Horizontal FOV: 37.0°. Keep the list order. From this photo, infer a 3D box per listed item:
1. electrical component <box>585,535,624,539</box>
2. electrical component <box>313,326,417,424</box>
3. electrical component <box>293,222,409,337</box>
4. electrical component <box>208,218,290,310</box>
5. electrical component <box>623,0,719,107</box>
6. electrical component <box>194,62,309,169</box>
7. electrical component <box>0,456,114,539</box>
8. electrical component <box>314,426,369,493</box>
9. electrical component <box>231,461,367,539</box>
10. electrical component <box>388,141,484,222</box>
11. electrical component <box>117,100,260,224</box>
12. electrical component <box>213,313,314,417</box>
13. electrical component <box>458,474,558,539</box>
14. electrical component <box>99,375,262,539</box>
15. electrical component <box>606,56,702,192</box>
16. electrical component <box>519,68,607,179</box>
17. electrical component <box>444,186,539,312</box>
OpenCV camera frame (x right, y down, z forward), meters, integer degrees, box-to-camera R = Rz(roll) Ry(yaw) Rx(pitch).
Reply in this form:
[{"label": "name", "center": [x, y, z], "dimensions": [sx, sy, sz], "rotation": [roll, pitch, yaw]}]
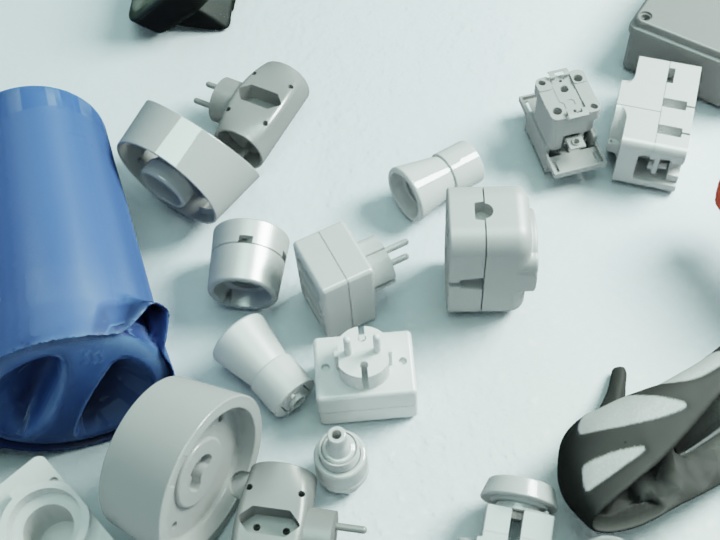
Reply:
[{"label": "electrical component", "center": [0.144, 0.187, 0.620], "dimensions": [0.055, 0.047, 0.055], "rotation": [-27, 23, 13]}, {"label": "electrical component", "center": [0.003, 0.062, 0.704], "dimensions": [0.066, 0.076, 0.047], "rotation": [-5, 58, 0]}, {"label": "electrical component", "center": [0.000, 0.000, 0.749], "dimensions": [0.077, 0.065, 0.047], "rotation": [-24, 60, -12]}, {"label": "electrical component", "center": [-0.080, -0.003, 0.763], "dimensions": [0.055, 0.055, 0.047], "rotation": [3, 62, 5]}, {"label": "electrical component", "center": [0.284, -0.194, 0.860], "dimensions": [0.109, 0.056, 0.108], "rotation": [28, 63, 19]}, {"label": "electrical component", "center": [-0.092, -0.128, 0.848], "dimensions": [0.079, 0.043, 0.077], "rotation": [22, 62, 16]}, {"label": "electrical component", "center": [-0.186, 0.165, 0.662], "dimensions": [0.050, 0.055, 0.089], "rotation": [-40, 64, -20]}, {"label": "electrical component", "center": [-0.013, 0.116, 0.679], "dimensions": [0.035, 0.061, 0.035], "rotation": [-2, 57, 3]}, {"label": "electrical component", "center": [-0.036, 0.164, 0.662], "dimensions": [0.079, 0.043, 0.077], "rotation": [6, 59, 7]}, {"label": "electrical component", "center": [0.060, -0.069, 0.805], "dimensions": [0.065, 0.044, 0.044], "rotation": [-28, 60, -19]}, {"label": "electrical component", "center": [-0.127, -0.082, 0.792], "dimensions": [0.099, 0.099, 0.064], "rotation": [29, 70, 19]}, {"label": "electrical component", "center": [-0.062, 0.067, 0.727], "dimensions": [0.044, 0.044, 0.065], "rotation": [-38, 68, -19]}, {"label": "electrical component", "center": [0.095, 0.158, 0.657], "dimensions": [0.066, 0.048, 0.055], "rotation": [9, 67, 9]}, {"label": "electrical component", "center": [-0.115, 0.117, 0.661], "dimensions": [0.060, 0.108, 0.108], "rotation": [20, 61, 21]}, {"label": "electrical component", "center": [0.220, -0.112, 0.815], "dimensions": [0.056, 0.050, 0.089], "rotation": [13, 60, 11]}, {"label": "electrical component", "center": [0.154, -0.113, 0.813], "dimensions": [0.042, 0.063, 0.081], "rotation": [-15, 58, -5]}, {"label": "electrical component", "center": [0.089, -0.013, 0.735], "dimensions": [0.059, 0.095, 0.053], "rotation": [-1, 58, 3]}]
